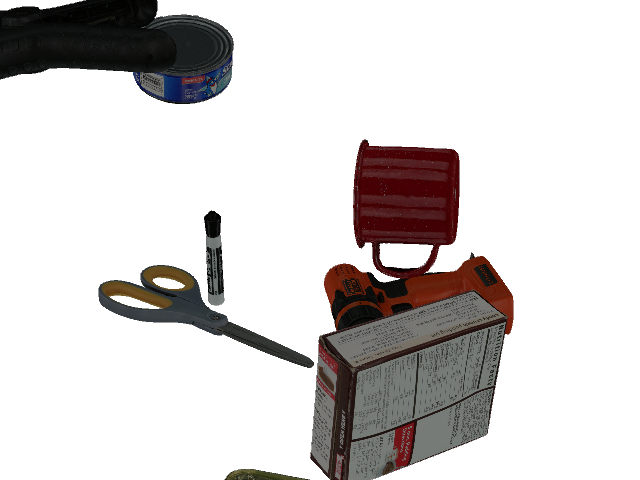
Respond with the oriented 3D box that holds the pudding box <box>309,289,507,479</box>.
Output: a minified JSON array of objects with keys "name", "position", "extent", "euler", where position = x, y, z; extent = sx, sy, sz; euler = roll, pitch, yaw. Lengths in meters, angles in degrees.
[{"name":"pudding box","position":[0.051,0.086,0.622],"extent":[0.113,0.090,0.039],"euler":[-15,34,-30]}]

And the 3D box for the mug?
[{"name":"mug","position":[0.074,-0.026,0.902],"extent":[0.081,0.117,0.093],"euler":[3,-9,11]}]

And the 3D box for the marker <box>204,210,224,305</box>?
[{"name":"marker","position":[-0.120,0.020,1.207],"extent":[0.020,0.121,0.020],"euler":[1,33,-1]}]

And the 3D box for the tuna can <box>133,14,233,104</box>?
[{"name":"tuna can","position":[-0.116,-0.153,0.901],"extent":[0.086,0.034,0.086],"euler":[3,45,-3]}]

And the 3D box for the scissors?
[{"name":"scissors","position":[-0.090,0.060,0.911],"extent":[0.202,0.016,0.096],"euler":[13,26,11]}]

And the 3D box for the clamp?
[{"name":"clamp","position":[-0.171,-0.125,0.649],"extent":[0.171,0.039,0.120],"euler":[-2,22,-4]}]

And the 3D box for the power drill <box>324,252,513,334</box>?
[{"name":"power drill","position":[0.106,0.074,1.138],"extent":[0.187,0.057,0.184],"euler":[-5,29,-9]}]

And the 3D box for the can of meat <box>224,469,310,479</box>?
[{"name":"can of meat","position":[-0.029,0.230,0.814],"extent":[0.102,0.084,0.057],"euler":[8,14,9]}]
